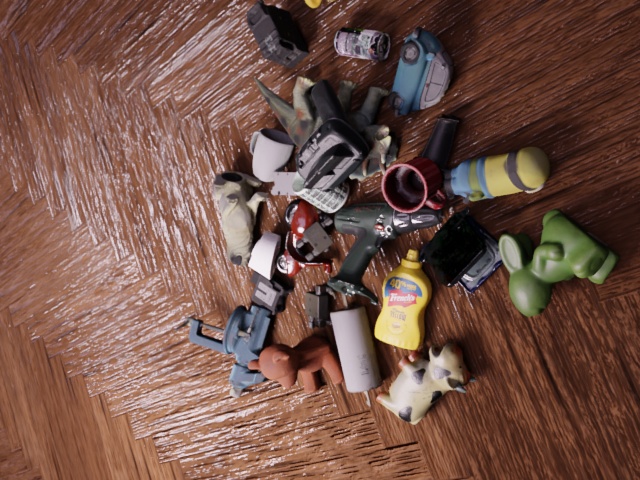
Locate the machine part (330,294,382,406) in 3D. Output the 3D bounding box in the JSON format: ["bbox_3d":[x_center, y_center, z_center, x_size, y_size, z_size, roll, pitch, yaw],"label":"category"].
[{"bbox_3d":[0.075,0.224,1.119,0.079,0.079,0.243,-15,84,33],"label":"machine part"}]

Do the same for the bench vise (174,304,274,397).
[{"bbox_3d":[-0.217,0.246,1.276,0.241,0.129,0.223,15,94,14],"label":"bench vise"}]

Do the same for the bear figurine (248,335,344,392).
[{"bbox_3d":[-0.045,0.270,1.132,0.120,0.196,0.132,-28,80,29],"label":"bear figurine"}]

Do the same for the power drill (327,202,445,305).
[{"bbox_3d":[0.109,0.016,1.045,0.232,0.086,0.207,11,77,40],"label":"power drill"}]

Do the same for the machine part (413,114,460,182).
[{"bbox_3d":[0.222,-0.171,1.018,0.084,0.039,0.138,34,114,32],"label":"machine part"}]

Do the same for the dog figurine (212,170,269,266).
[{"bbox_3d":[-0.203,-0.051,1.279,0.172,0.121,0.190,-115,32,-51],"label":"dog figurine"}]

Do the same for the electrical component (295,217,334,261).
[{"bbox_3d":[-0.002,-0.003,1.119,0.094,0.021,0.063,-39,92,0],"label":"electrical component"}]

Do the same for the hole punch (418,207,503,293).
[{"bbox_3d":[0.266,0.024,0.987,0.142,0.092,0.116,-54,39,27],"label":"hole punch"}]

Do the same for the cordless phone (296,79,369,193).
[{"bbox_3d":[0.001,-0.197,1.013,0.146,0.089,0.184,-42,61,45],"label":"cordless phone"}]

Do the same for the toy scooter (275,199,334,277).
[{"bbox_3d":[-0.021,0.005,1.169,0.135,0.075,0.183,22,107,27],"label":"toy scooter"}]

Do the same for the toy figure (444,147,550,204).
[{"bbox_3d":[0.306,-0.110,0.937,0.180,0.089,0.082,-5,97,31],"label":"toy figure"}]

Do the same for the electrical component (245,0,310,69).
[{"bbox_3d":[-0.084,-0.432,1.140,0.058,0.134,0.115,-29,81,31],"label":"electrical component"}]

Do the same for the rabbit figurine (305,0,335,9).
[{"bbox_3d":[0.001,-0.551,1.055,0.122,0.173,0.162,49,113,16],"label":"rabbit figurine"}]

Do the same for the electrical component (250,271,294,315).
[{"bbox_3d":[-0.126,0.113,1.261,0.119,0.047,0.074,34,110,25],"label":"electrical component"}]

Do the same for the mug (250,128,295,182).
[{"bbox_3d":[-0.120,-0.192,1.216,0.110,0.081,0.107,32,118,23],"label":"mug"}]

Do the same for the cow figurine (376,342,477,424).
[{"bbox_3d":[0.209,0.274,1.032,0.127,0.085,0.194,40,116,23],"label":"cow figurine"}]

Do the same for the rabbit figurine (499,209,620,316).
[{"bbox_3d":[0.370,0.042,0.888,0.159,0.121,0.170,47,114,29],"label":"rabbit figurine"}]

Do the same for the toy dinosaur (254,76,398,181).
[{"bbox_3d":[0.011,-0.233,1.112,0.405,0.131,0.192,17,103,37],"label":"toy dinosaur"}]

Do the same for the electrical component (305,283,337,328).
[{"bbox_3d":[0.003,0.146,1.184,0.078,0.045,0.102,-4,89,62],"label":"electrical component"}]

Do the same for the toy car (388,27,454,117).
[{"bbox_3d":[0.193,-0.302,0.992,0.103,0.109,0.161,18,113,13],"label":"toy car"}]
